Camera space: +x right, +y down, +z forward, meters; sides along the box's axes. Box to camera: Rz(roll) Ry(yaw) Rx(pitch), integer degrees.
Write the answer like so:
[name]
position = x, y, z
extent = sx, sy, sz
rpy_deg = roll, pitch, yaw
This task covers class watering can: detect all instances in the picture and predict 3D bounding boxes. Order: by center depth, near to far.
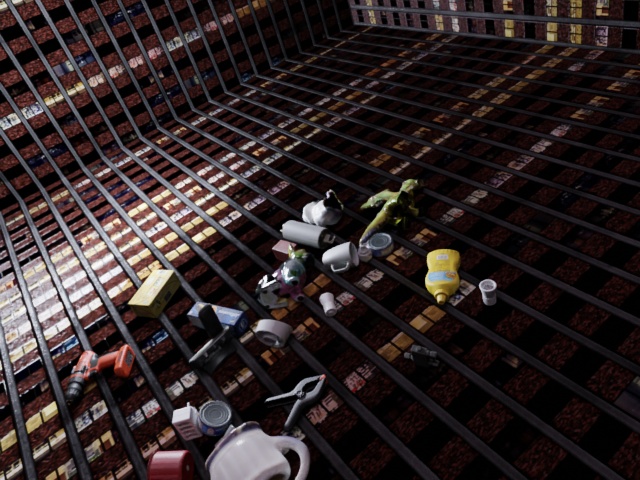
[watering can]
position = -0.186, 0.548, 1.134
extent = 0.351, 0.102, 0.227
rpy_deg = -34, 37, -20

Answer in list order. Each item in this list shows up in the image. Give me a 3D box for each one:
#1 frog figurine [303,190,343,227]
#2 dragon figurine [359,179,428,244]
[frog figurine]
position = 0.006, -0.096, 1.909
extent = 0.157, 0.122, 0.141
rpy_deg = -41, 31, 36
[dragon figurine]
position = 0.235, -0.113, 1.822
extent = 0.414, 0.121, 0.243
rpy_deg = -32, 18, -22
